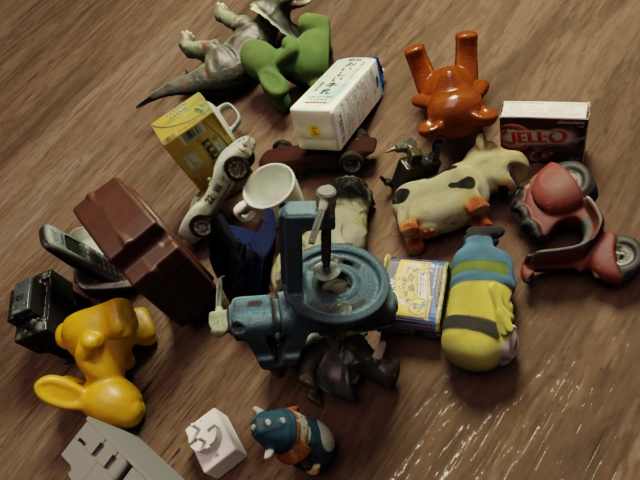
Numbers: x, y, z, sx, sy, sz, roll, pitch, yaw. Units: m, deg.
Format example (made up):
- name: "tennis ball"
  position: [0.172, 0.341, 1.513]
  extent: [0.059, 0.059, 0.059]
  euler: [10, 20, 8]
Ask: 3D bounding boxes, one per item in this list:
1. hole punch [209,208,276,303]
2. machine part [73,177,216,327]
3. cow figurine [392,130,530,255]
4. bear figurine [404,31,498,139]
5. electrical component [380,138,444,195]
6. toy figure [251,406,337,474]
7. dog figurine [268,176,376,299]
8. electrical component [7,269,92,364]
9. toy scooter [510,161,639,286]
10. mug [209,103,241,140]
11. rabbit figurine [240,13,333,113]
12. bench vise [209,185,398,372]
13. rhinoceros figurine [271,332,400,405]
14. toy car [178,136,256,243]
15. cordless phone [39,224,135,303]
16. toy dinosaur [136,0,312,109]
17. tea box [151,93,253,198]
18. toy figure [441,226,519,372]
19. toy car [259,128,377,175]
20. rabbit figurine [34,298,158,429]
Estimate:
- name: "hole punch"
  position: [-0.099, 0.026, 0.765]
  extent: [0.092, 0.142, 0.116]
  euler: [-7, 45, -26]
- name: "machine part"
  position: [-0.247, 0.016, 0.787]
  extent: [0.087, 0.200, 0.202]
  euler: [-41, 53, -10]
- name: "cow figurine"
  position: [0.194, -0.070, 0.749]
  extent: [0.195, 0.085, 0.127]
  euler: [-21, 55, 12]
- name: "bear figurine"
  position: [0.188, -0.225, 0.789]
  extent: [0.120, 0.131, 0.196]
  euler: [-10, 21, 17]
- name: "electrical component"
  position: [0.132, -0.106, 0.789]
  extent: [0.078, 0.102, 0.045]
  euler: [-20, 57, -17]
- name: "toy figure"
  position: [-0.026, 0.218, 0.596]
  extent: [0.064, 0.154, 0.058]
  euler: [34, 77, 36]
- name: "dog figurine"
  position: [0.001, 0.000, 0.780]
  extent: [0.172, 0.121, 0.191]
  euler: [-13, 40, 10]
- name: "electrical component"
  position: [-0.416, 0.116, 0.831]
  extent: [0.058, 0.134, 0.115]
  euler: [-23, 55, 6]
- name: "toy scooter"
  position: [0.298, -0.012, 0.674]
  extent: [0.135, 0.075, 0.184]
  euler: [-23, 57, 7]
- name: "mug"
  position: [-0.191, -0.199, 0.992]
  extent: [0.109, 0.080, 0.107]
  euler: [-34, 64, -11]
- name: "rabbit figurine"
  position: [-0.064, -0.320, 0.996]
  extent: [0.170, 0.121, 0.159]
  euler: [2, 79, 6]
- name: "bench vise"
  position: [-0.019, 0.042, 0.591]
  extent: [0.224, 0.240, 0.129]
  euler: [2, 43, 1]
- name: "rhinoceros figurine"
  position: [0.009, 0.148, 0.687]
  extent: [0.191, 0.073, 0.112]
  euler: [17, 55, 32]
- name: "toy car"
  position: [-0.163, -0.081, 0.859]
  extent: [0.201, 0.056, 0.073]
  euler: [-55, 13, 21]
- name: "cordless phone"
  position: [-0.379, 0.012, 0.855]
  extent: [0.089, 0.184, 0.147]
  euler: [-33, 53, 4]
- name: "toy dinosaur"
  position: [-0.173, -0.369, 1.076]
  extent: [0.192, 0.131, 0.405]
  euler: [33, 80, 35]
- name: "tea box"
  position: [-0.188, -0.145, 0.892]
  extent: [0.098, 0.169, 0.068]
  euler: [-34, 54, -4]
- name: "toy figure"
  position: [0.194, 0.071, 0.656]
  extent: [0.089, 0.082, 0.180]
  euler: [-11, 59, 28]
- name: "toy car"
  position: [-0.005, -0.134, 0.886]
  extent: [0.202, 0.053, 0.089]
  euler: [-5, 36, 17]
- name: "rabbit figurine"
  position: [-0.307, 0.184, 0.752]
  extent: [0.162, 0.122, 0.173]
  euler: [-18, 76, -11]
